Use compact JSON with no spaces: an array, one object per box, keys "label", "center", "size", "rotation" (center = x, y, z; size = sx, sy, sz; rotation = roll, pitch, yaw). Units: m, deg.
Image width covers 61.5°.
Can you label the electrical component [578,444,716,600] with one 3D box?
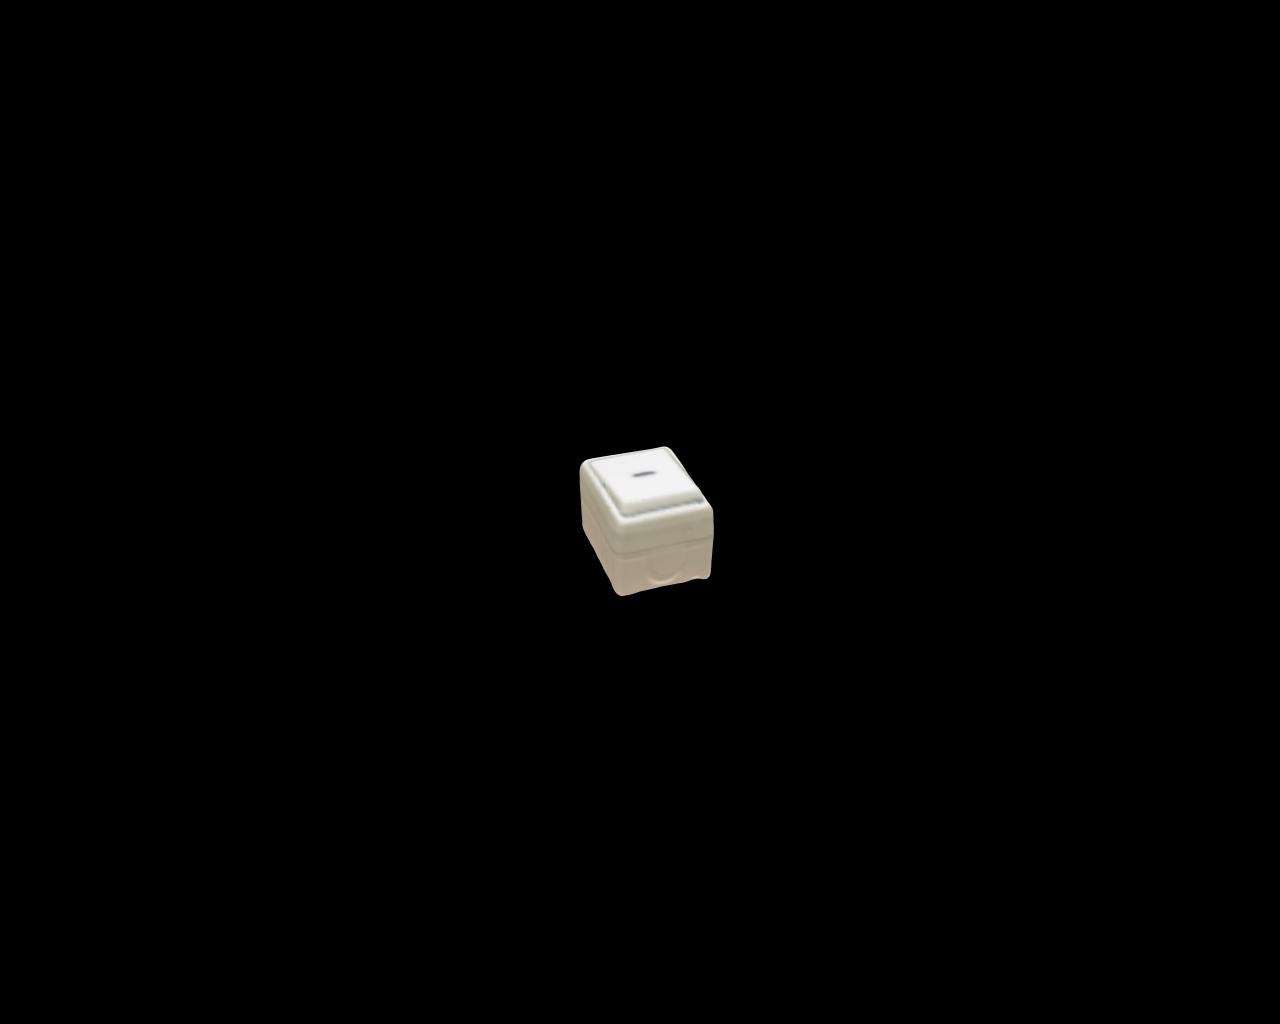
[{"label":"electrical component","center":[0.001,-0.003,0.650],"size":[0.062,0.061,0.096],"rotation":[-10,35,-15]}]
